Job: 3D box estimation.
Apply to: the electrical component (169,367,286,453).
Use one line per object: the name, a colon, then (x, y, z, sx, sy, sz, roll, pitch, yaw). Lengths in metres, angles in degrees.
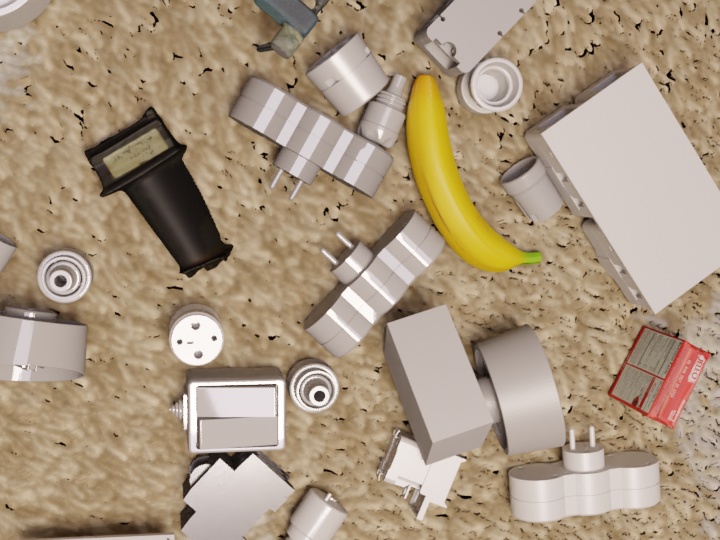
electrical component: (-0.110, 0.117, 0.898, 0.096, 0.061, 0.061, -1, 96, -10)

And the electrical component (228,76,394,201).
electrical component: (-0.048, -0.094, 0.891, 0.138, 0.052, 0.073, 29, 90, -11)

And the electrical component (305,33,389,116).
electrical component: (-0.009, -0.161, 0.891, 0.055, 0.055, 0.047, -40, 105, -4)

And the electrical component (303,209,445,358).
electrical component: (0.000, 0.000, 0.910, 0.074, 0.052, 0.138, 43, 88, -11)

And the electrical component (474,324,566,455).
electrical component: (0.129, 0.106, 0.918, 0.060, 0.108, 0.108, -15, 98, -2)

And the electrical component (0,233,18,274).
electrical component: (-0.315, 0.005, 0.860, 0.043, 0.043, 0.081, 32, 90, -11)

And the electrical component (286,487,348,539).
electrical component: (-0.044, 0.226, 0.931, 0.040, 0.040, 0.078, 35, 89, -11)

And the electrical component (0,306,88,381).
electrical component: (-0.265, 0.062, 0.850, 0.099, 0.099, 0.064, 9, 88, -11)

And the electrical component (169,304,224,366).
electrical component: (-0.136, 0.053, 0.890, 0.045, 0.055, 0.045, -1, 96, -10)

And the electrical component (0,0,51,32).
electrical component: (-0.291, -0.241, 0.830, 0.108, 0.060, 0.108, -1, 96, -9)

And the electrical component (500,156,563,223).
electrical component: (0.150, -0.069, 0.935, 0.040, 0.040, 0.046, -39, 108, -4)

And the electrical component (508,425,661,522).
electrical component: (0.200, 0.176, 0.963, 0.138, 0.052, 0.073, -6, 96, -10)

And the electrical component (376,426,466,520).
electrical component: (0.052, 0.171, 0.942, 0.064, 0.042, 0.081, 22, 91, -7)

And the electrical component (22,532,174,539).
electrical component: (-0.216, 0.255, 0.893, 0.121, 0.063, 0.078, 0, 96, -10)

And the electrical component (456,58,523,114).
electrical component: (0.109, -0.155, 0.911, 0.045, 0.055, 0.045, -1, 96, -9)

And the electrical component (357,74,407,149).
electrical component: (0.023, -0.135, 0.909, 0.035, 0.035, 0.061, 22, 90, -11)

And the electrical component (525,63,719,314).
electrical component: (0.240, -0.071, 0.940, 0.105, 0.060, 0.186, -35, 100, -5)

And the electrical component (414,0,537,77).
electrical component: (0.095, -0.210, 0.903, 0.050, 0.056, 0.089, 44, 87, -11)

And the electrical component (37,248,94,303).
electrical component: (-0.238, 0.006, 0.864, 0.043, 0.062, 0.043, -1, 96, -10)

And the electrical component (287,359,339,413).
electrical component: (-0.038, 0.100, 0.908, 0.043, 0.062, 0.043, -1, 96, -10)
